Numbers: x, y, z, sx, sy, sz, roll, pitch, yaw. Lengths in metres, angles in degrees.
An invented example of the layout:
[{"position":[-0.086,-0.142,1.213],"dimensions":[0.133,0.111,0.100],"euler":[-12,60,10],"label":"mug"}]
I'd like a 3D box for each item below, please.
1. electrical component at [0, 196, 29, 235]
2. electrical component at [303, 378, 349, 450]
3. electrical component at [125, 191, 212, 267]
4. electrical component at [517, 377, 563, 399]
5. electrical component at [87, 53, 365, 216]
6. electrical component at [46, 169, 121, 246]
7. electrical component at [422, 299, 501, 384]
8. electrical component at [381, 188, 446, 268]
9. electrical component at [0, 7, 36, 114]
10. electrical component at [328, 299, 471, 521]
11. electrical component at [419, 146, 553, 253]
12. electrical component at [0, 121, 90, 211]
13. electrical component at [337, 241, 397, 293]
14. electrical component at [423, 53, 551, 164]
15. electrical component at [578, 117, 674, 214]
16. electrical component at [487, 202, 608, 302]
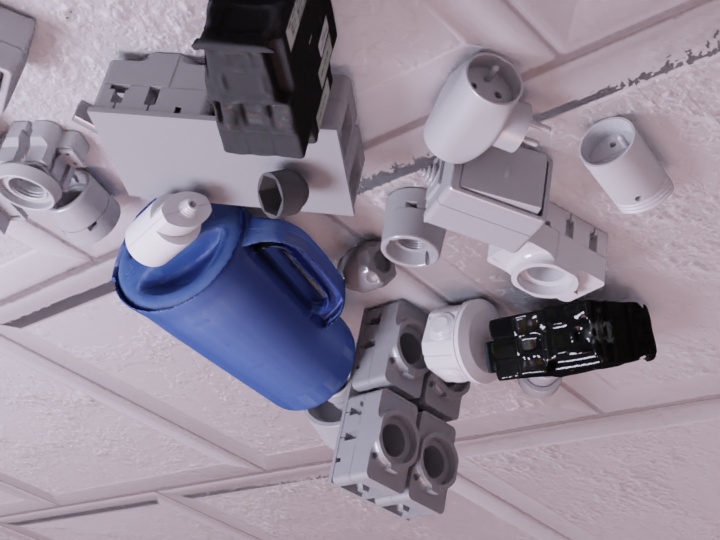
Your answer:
[{"position":[-0.350,-0.090,0.934],"dimensions":[0.079,0.063,0.121],"euler":[0,148,20],"label":"electrical component"},{"position":[-0.012,0.134,1.154],"dimensions":[0.108,0.108,0.060],"euler":[-7,139,30],"label":"electrical component"},{"position":[-0.149,-0.036,0.846],"dimensions":[0.043,0.043,0.081],"euler":[27,146,-24],"label":"electrical component"},{"position":[0.183,0.100,1.082],"dimensions":[0.045,0.045,0.055],"euler":[9,150,5],"label":"electrical component"},{"position":[-0.096,-0.104,0.820],"dimensions":[0.186,0.060,0.105],"euler":[6,149,11],"label":"electrical component"},{"position":[-0.251,-0.057,0.964],"dimensions":[0.055,0.055,0.047],"euler":[-3,143,25],"label":"electrical component"},{"position":[0.101,0.069,1.026],"dimensions":[0.051,0.080,0.080],"euler":[-8,145,41],"label":"electrical component"},{"position":[0.046,-0.034,0.900],"dimensions":[0.055,0.047,0.055],"euler":[9,150,5],"label":"electrical component"},{"position":[-0.298,-0.164,0.791],"dimensions":[0.096,0.061,0.062],"euler":[21,149,-16],"label":"electrical component"},{"position":[0.045,0.135,1.049],"dimensions":[0.105,0.186,0.060],"euler":[33,144,-32],"label":"electrical component"},{"position":[0.093,-0.064,0.816],"dimensions":[0.096,0.061,0.061],"euler":[19,150,-11],"label":"electrical component"},{"position":[-0.277,-0.088,0.917],"dimensions":[0.078,0.057,0.058],"euler":[1,148,18],"label":"electrical component"},{"position":[0.000,0.000,0.980],"dimensions":[0.043,0.043,0.062],"euler":[32,146,-31],"label":"electrical component"},{"position":[0.095,-0.107,0.760],"dimensions":[0.079,0.044,0.077],"euler":[19,149,-11],"label":"electrical component"},{"position":[0.197,-0.070,0.787],"dimensions":[0.043,0.043,0.081],"euler":[-12,142,35],"label":"electrical component"},{"position":[0.155,-0.014,0.885],"dimensions":[0.089,0.055,0.050],"euler":[26,147,-23],"label":"electrical component"}]
